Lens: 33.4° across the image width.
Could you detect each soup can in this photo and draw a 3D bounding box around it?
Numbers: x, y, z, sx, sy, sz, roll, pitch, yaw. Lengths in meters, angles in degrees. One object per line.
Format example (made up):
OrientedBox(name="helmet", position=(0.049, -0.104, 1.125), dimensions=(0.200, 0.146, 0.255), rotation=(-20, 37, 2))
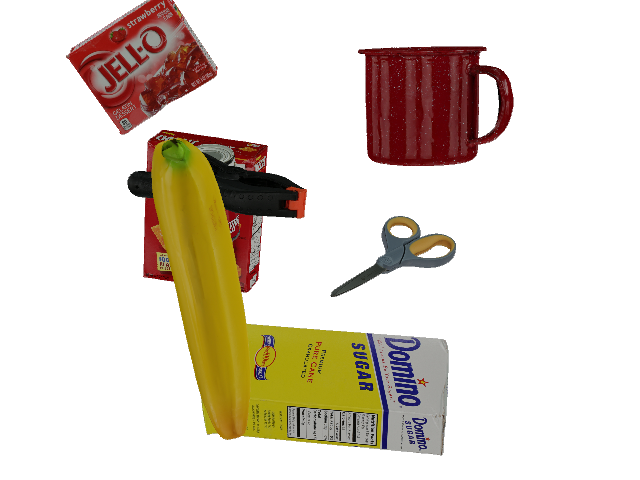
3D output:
OrientedBox(name="soup can", position=(-0.130, -0.053, 1.238), dimensions=(0.068, 0.102, 0.068), rotation=(-1, 29, 0))

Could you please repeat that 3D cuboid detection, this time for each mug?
OrientedBox(name="mug", position=(0.084, -0.098, 0.772), dimensions=(0.117, 0.081, 0.093), rotation=(6, 13, 31))

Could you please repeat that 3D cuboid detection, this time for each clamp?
OrientedBox(name="clamp", position=(-0.097, -0.050, 1.026), dimensions=(0.172, 0.039, 0.120), rotation=(15, 28, 35))

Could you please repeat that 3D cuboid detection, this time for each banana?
OrientedBox(name="banana", position=(-0.069, 0.020, 0.604), dimensions=(0.037, 0.198, 0.069), rotation=(-5, 31, 8))

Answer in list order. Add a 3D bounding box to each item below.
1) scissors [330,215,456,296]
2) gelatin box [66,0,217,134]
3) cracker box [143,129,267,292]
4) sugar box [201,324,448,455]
OrientedBox(name="scissors", position=(0.066, 0.014, 1.199), dimensions=(0.201, 0.016, 0.096), rotation=(-13, 42, -35))
OrientedBox(name="gelatin box", position=(-0.133, -0.134, 0.803), dimensions=(0.089, 0.073, 0.030), rotation=(-30, 20, 8))
OrientedBox(name="cracker box", position=(-0.170, -0.040, 1.553), dimensions=(0.164, 0.214, 0.072), rotation=(9, 22, 10))
OrientedBox(name="sugar box", position=(0.007, 0.108, 0.798), dimensions=(0.176, 0.048, 0.093), rotation=(1, 32, 7))
